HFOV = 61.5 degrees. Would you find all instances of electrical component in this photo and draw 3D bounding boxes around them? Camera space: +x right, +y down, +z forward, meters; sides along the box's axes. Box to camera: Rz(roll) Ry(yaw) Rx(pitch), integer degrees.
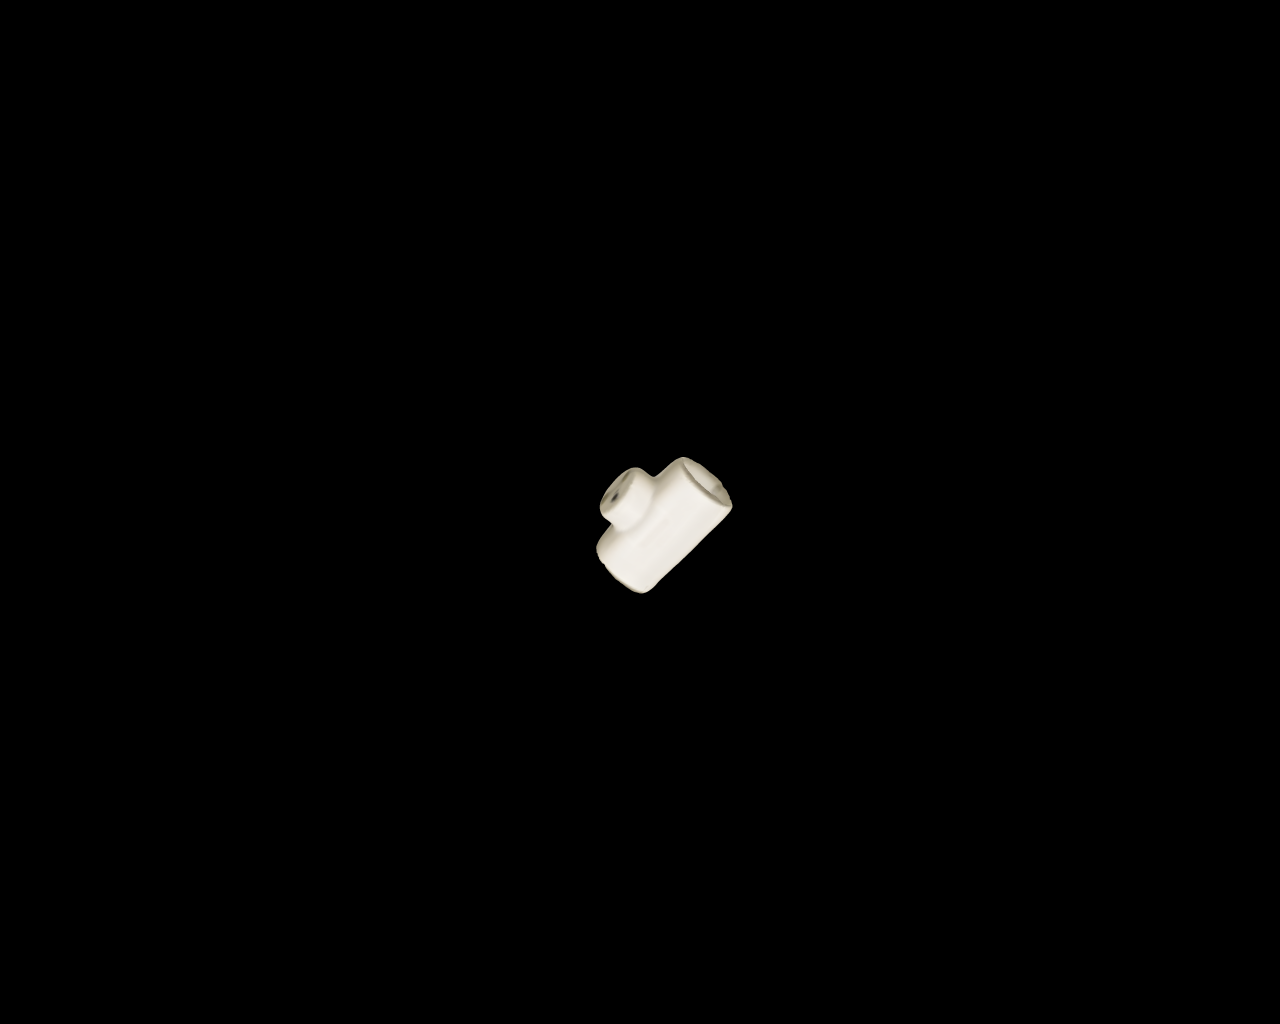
[{"bbox_3d":[0.001,-0.003,0.650,0.079,0.077,0.043,38,20,-16],"label":"electrical component"}]
